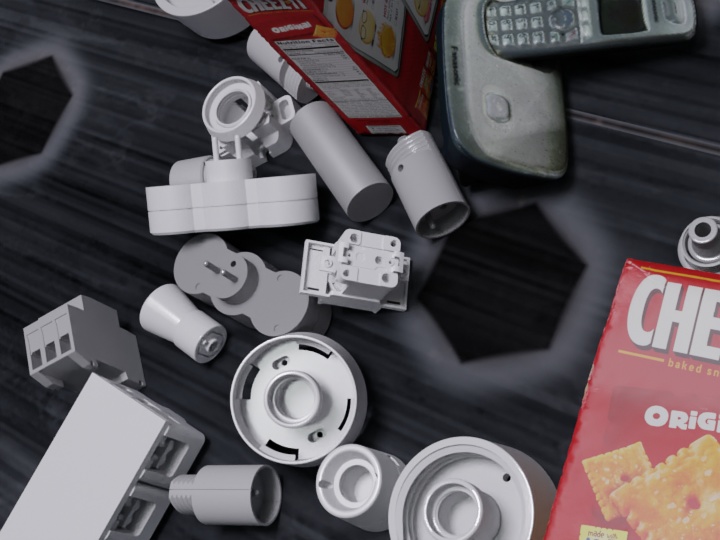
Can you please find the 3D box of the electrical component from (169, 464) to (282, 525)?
[{"bbox_3d":[-0.103,0.165,0.792,0.081,0.043,0.043,-6,68,26],"label":"electrical component"}]

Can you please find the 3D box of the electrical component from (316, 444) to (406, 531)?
[{"bbox_3d":[0.002,0.149,0.739,0.055,0.047,0.055,-11,66,24],"label":"electrical component"}]

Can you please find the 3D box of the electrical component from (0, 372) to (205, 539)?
[{"bbox_3d":[-0.197,0.170,0.829,0.089,0.062,0.150,25,83,34],"label":"electrical component"}]

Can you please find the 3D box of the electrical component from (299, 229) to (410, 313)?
[{"bbox_3d":[0.000,0.000,0.783,0.081,0.064,0.042,9,69,-12],"label":"electrical component"}]

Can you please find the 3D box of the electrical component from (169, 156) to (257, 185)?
[{"bbox_3d":[-0.123,-0.076,0.903,0.078,0.040,0.040,-7,67,25],"label":"electrical component"}]

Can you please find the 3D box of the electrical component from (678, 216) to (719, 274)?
[{"bbox_3d":[0.222,-0.014,0.679,0.043,0.062,0.043,-11,66,25],"label":"electrical component"}]

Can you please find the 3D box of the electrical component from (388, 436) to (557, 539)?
[{"bbox_3d":[0.070,0.159,0.691,0.108,0.060,0.108,-11,65,24],"label":"electrical component"}]

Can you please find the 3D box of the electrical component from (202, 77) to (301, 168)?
[{"bbox_3d":[-0.095,-0.125,0.897,0.078,0.057,0.058,-25,60,17],"label":"electrical component"}]

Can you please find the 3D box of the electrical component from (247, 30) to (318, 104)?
[{"bbox_3d":[-0.055,-0.173,0.904,0.043,0.043,0.081,-48,56,3],"label":"electrical component"}]

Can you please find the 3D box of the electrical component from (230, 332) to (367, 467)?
[{"bbox_3d":[-0.045,0.093,0.772,0.099,0.064,0.099,-1,83,6],"label":"electrical component"}]

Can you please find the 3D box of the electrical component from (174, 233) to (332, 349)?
[{"bbox_3d":[-0.093,0.010,0.831,0.138,0.074,0.052,25,83,33],"label":"electrical component"}]

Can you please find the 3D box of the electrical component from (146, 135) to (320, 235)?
[{"bbox_3d":[-0.103,-0.070,0.852,0.138,0.052,0.073,-4,96,10],"label":"electrical component"}]

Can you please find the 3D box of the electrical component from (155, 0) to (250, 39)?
[{"bbox_3d":[-0.125,-0.259,0.967,0.108,0.060,0.108,-11,65,24],"label":"electrical component"}]

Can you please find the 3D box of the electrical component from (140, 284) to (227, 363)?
[{"bbox_3d":[-0.139,0.045,0.862,0.065,0.044,0.044,32,87,29],"label":"electrical component"}]

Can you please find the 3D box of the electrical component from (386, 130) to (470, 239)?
[{"bbox_3d":[0.047,-0.068,0.806,0.043,0.043,0.081,-32,59,14],"label":"electrical component"}]
